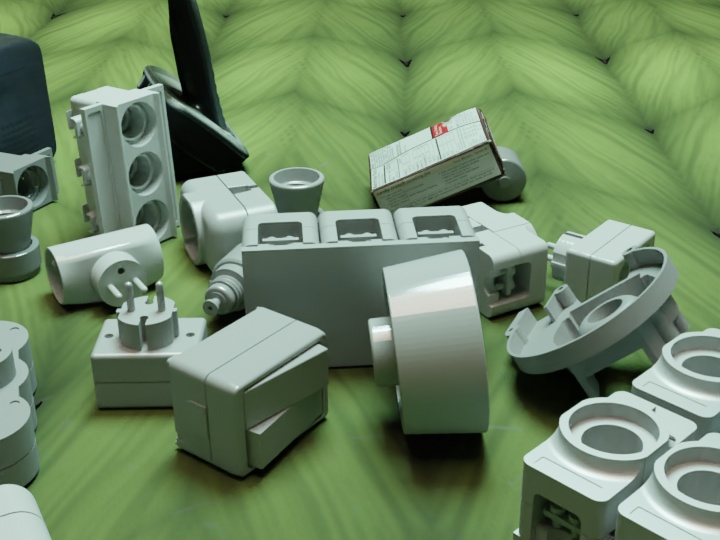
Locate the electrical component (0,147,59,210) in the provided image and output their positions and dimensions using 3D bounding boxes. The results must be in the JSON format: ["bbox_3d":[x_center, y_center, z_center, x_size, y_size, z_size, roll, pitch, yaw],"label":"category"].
[{"bbox_3d":[-0.308,-0.077,0.947,0.064,0.042,0.081,12,29,27],"label":"electrical component"}]

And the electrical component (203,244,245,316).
[{"bbox_3d":[-0.089,0.010,0.771,0.040,0.040,0.078,10,29,20],"label":"electrical component"}]

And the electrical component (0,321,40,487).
[{"bbox_3d":[-0.221,0.064,0.631,0.052,0.073,0.138,-8,28,-14],"label":"electrical component"}]

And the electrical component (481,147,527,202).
[{"bbox_3d":[0.125,-0.091,0.965,0.040,0.040,0.078,-1,27,-2],"label":"electrical component"}]

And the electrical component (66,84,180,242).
[{"bbox_3d":[-0.191,-0.083,0.866,0.063,0.121,0.079,17,32,35],"label":"electrical component"}]

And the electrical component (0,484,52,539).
[{"bbox_3d":[-0.193,0.141,0.500,0.095,0.053,0.059,-14,30,-24],"label":"electrical component"}]

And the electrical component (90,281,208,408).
[{"bbox_3d":[-0.131,0.041,0.670,0.066,0.076,0.047,-1,27,0],"label":"electrical component"}]

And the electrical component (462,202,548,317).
[{"bbox_3d":[0.096,-0.010,0.795,0.056,0.050,0.089,-15,30,-24],"label":"electrical component"}]

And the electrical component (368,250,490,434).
[{"bbox_3d":[0.037,0.045,0.631,0.060,0.108,0.108,-7,27,0],"label":"electrical component"}]

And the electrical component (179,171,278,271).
[{"bbox_3d":[-0.106,-0.037,0.848,0.059,0.053,0.095,-12,29,-21],"label":"electrical component"}]

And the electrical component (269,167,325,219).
[{"bbox_3d":[-0.050,-0.050,0.871,0.045,0.055,0.045,0,27,0],"label":"electrical component"}]

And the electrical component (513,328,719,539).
[{"bbox_3d":[0.182,0.099,0.567,0.186,0.060,0.105,-24,35,-39],"label":"electrical component"}]

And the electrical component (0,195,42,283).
[{"bbox_3d":[-0.270,-0.024,0.825,0.045,0.055,0.045,0,27,0],"label":"electrical component"}]

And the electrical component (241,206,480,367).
[{"bbox_3d":[-0.001,0.010,0.714,0.150,0.089,0.061,-3,27,-4],"label":"electrical component"}]

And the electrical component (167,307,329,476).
[{"bbox_3d":[-0.057,0.068,0.632,0.061,0.061,0.096,19,33,33],"label":"electrical component"}]

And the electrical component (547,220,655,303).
[{"bbox_3d":[0.166,-0.006,0.788,0.077,0.047,0.066,19,33,34],"label":"electrical component"}]

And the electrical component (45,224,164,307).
[{"bbox_3d":[-0.180,0.002,0.785,0.077,0.043,0.079,-16,31,-28],"label":"electrical component"}]
